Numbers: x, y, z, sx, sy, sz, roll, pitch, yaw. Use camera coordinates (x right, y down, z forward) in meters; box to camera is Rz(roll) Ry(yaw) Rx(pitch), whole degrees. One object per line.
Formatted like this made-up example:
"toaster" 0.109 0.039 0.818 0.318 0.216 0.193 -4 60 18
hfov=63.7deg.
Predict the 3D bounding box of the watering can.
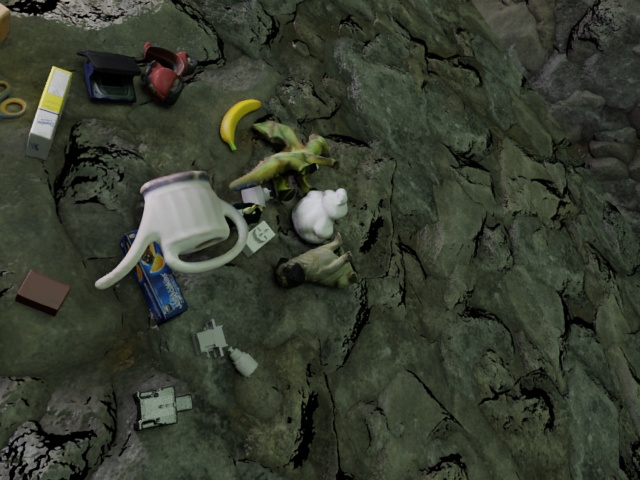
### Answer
"watering can" -0.311 -0.029 1.071 0.350 0.102 0.226 -15 75 -39

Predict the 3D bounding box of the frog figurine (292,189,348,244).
"frog figurine" 0.004 -0.067 1.338 0.122 0.157 0.140 10 63 -29

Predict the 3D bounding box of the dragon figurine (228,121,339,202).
"dragon figurine" -0.107 -0.231 1.389 0.412 0.119 0.247 -7 50 -41
